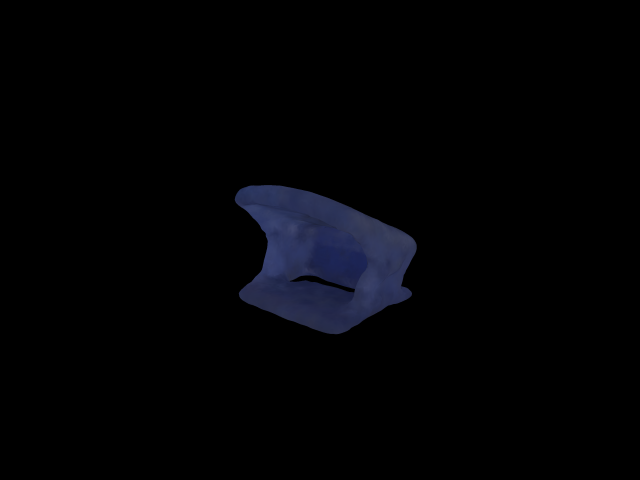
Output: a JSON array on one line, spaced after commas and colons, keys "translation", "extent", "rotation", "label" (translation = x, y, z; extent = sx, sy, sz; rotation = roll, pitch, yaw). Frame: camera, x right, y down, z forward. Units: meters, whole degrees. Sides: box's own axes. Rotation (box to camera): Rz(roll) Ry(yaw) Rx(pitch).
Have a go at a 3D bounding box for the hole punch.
[{"translation": [0.004, 0.001, 0.400], "extent": [0.108, 0.091, 0.101], "rotation": [14, 22, 38], "label": "hole punch"}]
